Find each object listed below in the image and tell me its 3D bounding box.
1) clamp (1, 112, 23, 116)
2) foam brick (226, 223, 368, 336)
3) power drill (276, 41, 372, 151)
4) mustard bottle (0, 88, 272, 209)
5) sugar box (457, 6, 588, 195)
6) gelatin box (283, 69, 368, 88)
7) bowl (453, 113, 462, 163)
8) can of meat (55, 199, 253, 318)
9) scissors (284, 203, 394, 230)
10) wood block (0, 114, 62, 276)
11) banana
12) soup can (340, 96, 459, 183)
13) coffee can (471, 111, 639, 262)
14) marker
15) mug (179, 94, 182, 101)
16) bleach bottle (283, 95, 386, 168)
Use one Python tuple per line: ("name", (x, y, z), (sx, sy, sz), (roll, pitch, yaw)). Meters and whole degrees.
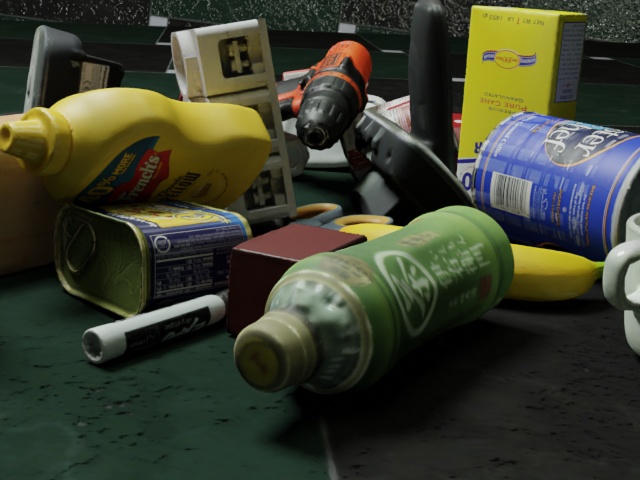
("clamp", (-0.296, -0.104, 1.063), (0.164, 0.036, 0.210), (9, 14, -7))
("foam brick", (-0.012, 0.025, 0.625), (0.051, 0.053, 0.078), (11, 18, 26))
("power drill", (-0.047, -0.112, 0.978), (0.188, 0.057, 0.184), (-14, 24, 20))
("mustard bottle", (-0.125, -0.057, 0.695), (0.096, 0.058, 0.191), (-37, -24, 31))
("sugar box", (0.165, -0.104, 0.897), (0.048, 0.176, 0.093), (-8, 18, -42))
("gelatin box", (0.005, -0.169, 1.147), (0.089, 0.030, 0.073), (-7, 6, -1))
("bowl", (0.138, -0.095, 1.088), (0.162, 0.055, 0.162), (3, 16, -1))
("can of meat", (-0.103, 0.007, 0.662), (0.083, 0.057, 0.102), (-9, 16, -41))
("scissors", (-0.005, 0.001, 0.782), (0.096, 0.016, 0.201), (5, 15, 14))
("wood block", (-0.196, -0.039, 0.757), (0.091, 0.090, 0.205), (16, 20, 36))
("banana", (0.096, 0.016, 0.718), (0.198, 0.037, 0.069), (9, -1, 18))
("soup can", (0.074, -0.099, 1.007), (0.102, 0.068, 0.068), (-17, 13, 10))
("coffee can", (0.197, -0.034, 0.784), (0.102, 0.103, 0.141), (-8, 19, -36))
("marker", (-0.081, 0.045, 0.602), (0.020, 0.020, 0.120), (15, 19, 37))
("mug", (-0.094, -0.143, 1.123), (0.082, 0.117, 0.093), (17, 57, 28))
("bleach bottle", (0.024, -0.130, 1.184), (0.102, 0.068, 0.250), (1, 12, 7))
